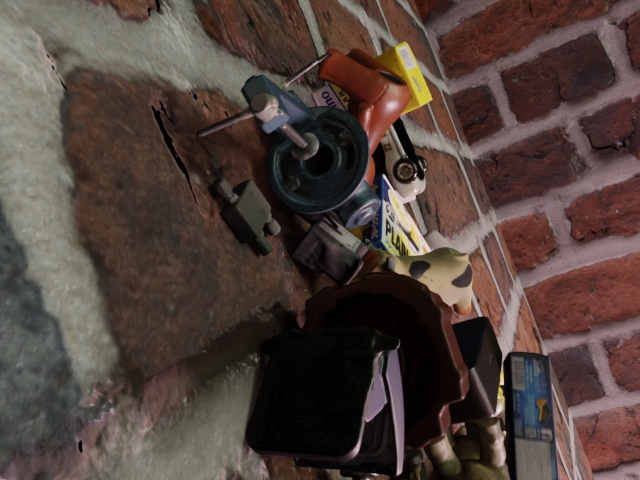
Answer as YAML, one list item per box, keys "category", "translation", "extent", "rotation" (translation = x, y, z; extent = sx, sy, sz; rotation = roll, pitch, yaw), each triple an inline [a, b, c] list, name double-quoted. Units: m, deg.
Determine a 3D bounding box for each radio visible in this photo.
- category: "radio"
  translation: [0.190, 0.189, 0.792]
  extent: [0.229, 0.131, 0.073]
  rotation: [-22, 92, -67]

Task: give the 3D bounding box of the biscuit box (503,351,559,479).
- category: "biscuit box"
  translation: [0.302, 0.266, 0.774]
  extent: [0.062, 0.059, 0.202]
  rotation: [70, 24, -62]

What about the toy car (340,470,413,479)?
- category: "toy car"
  translation: [0.060, 0.279, 0.539]
  extent: [0.202, 0.053, 0.089]
  rotation: [45, 44, -50]

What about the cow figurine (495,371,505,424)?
- category: "cow figurine"
  translation: [0.272, 0.258, 0.935]
  extent: [0.167, 0.098, 0.068]
  rotation: [59, 32, 7]

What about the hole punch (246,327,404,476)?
- category: "hole punch"
  translation: [0.013, 0.141, 0.466]
  extent: [0.092, 0.142, 0.116]
  rotation: [46, 46, -39]

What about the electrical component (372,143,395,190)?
- category: "electrical component"
  translation: [0.102, -0.140, 0.967]
  extent: [0.134, 0.058, 0.115]
  rotation: [-7, 79, -65]

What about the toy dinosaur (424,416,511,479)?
- category: "toy dinosaur"
  translation: [0.209, 0.334, 0.703]
  extent: [0.471, 0.105, 0.198]
  rotation: [7, 66, -76]

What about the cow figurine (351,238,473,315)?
- category: "cow figurine"
  translation: [0.119, 0.055, 0.720]
  extent: [0.086, 0.195, 0.127]
  rotation: [-135, -140, -53]

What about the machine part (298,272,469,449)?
- category: "machine part"
  translation: [0.056, 0.118, 0.524]
  extent: [0.056, 0.179, 0.179]
  rotation: [16, 57, -65]

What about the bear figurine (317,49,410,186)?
- category: "bear figurine"
  translation: [0.041, -0.152, 0.760]
  extent: [0.132, 0.195, 0.120]
  rotation: [37, 34, 13]

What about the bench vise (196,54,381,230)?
- category: "bench vise"
  translation: [-0.024, -0.119, 0.586]
  extent: [0.223, 0.129, 0.240]
  rotation: [66, 15, 17]

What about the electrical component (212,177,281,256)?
- category: "electrical component"
  translation: [-0.073, -0.031, 0.547]
  extent: [0.094, 0.021, 0.063]
  rotation: [55, 27, -27]

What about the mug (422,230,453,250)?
- category: "mug"
  translation: [0.232, 0.038, 1.085]
  extent: [0.107, 0.081, 0.109]
  rotation: [59, 28, 4]

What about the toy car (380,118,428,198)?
- category: "toy car"
  translation: [0.123, -0.168, 0.900]
  extent: [0.073, 0.056, 0.201]
  rotation: [-31, 98, -59]

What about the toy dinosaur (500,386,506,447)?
- category: "toy dinosaur"
  translation: [0.380, 0.358, 1.094]
  extent: [0.192, 0.131, 0.405]
  rotation: [66, 18, -8]

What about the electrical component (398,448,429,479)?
- category: "electrical component"
  translation: [0.122, 0.307, 0.658]
  extent: [0.078, 0.045, 0.102]
  rotation: [11, 61, -61]

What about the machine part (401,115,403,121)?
- category: "machine part"
  translation: [0.094, -0.277, 1.039]
  extent: [0.243, 0.079, 0.079]
  rotation: [39, 38, -47]

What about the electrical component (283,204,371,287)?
- category: "electrical component"
  translation: [-0.001, -0.002, 0.635]
  extent: [0.119, 0.047, 0.075]
  rotation: [35, 27, -3]
